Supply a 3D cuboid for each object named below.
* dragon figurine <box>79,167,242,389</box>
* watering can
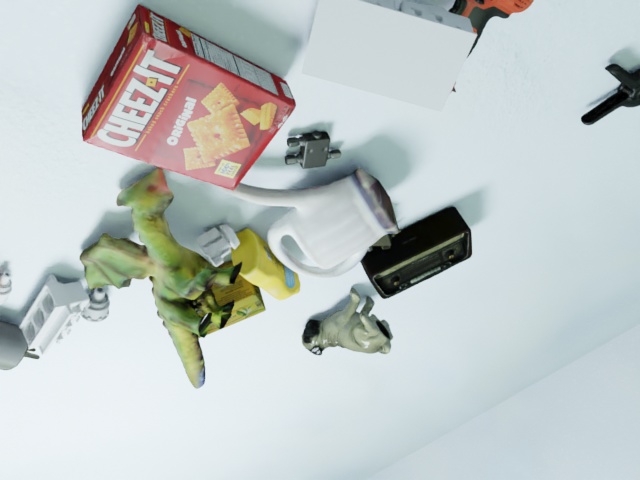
[{"bbox_3d":[-0.267,0.075,0.829,0.243,0.124,0.402,22,121,5],"label":"dragon figurine"},{"bbox_3d":[0.003,-0.044,0.865,0.223,0.106,0.341,-31,139,9],"label":"watering can"}]
